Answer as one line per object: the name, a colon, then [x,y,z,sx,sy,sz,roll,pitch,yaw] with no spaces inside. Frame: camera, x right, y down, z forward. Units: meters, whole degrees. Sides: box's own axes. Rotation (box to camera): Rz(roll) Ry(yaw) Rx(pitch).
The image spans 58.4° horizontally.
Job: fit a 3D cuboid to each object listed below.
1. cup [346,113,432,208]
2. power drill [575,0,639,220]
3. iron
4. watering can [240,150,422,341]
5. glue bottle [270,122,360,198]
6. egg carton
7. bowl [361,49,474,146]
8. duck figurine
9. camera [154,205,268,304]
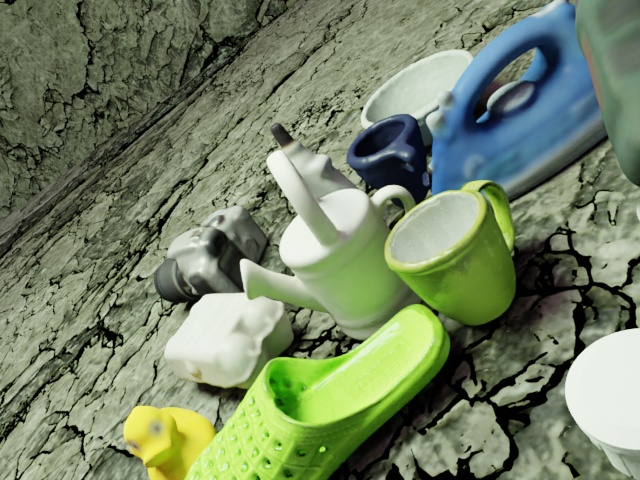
cup: [0.096,-0.082,0.661,0.092,0.095,0.117,-41,28,-4]
power drill: [0.233,-0.087,0.392,0.075,0.209,0.230,-19,34,31]
iron: [0.191,-0.139,0.587,0.258,0.142,0.118,-39,28,-1]
watering can: [0.005,0.003,0.537,0.173,0.194,0.100,-45,29,-13]
glue bottle: [-0.003,-0.068,0.672,0.078,0.173,0.037,-14,37,37]
egg carton: [-0.103,0.113,0.634,0.149,0.070,0.107,-7,41,44]
bowl: [0.142,-0.175,0.767,0.167,0.075,0.167,-28,30,18]
duck figurine: [-0.152,0.193,0.556,0.077,0.086,0.104,-39,28,-2]
camera: [-0.165,0.026,0.798,0.136,0.101,0.143,-18,34,32]
